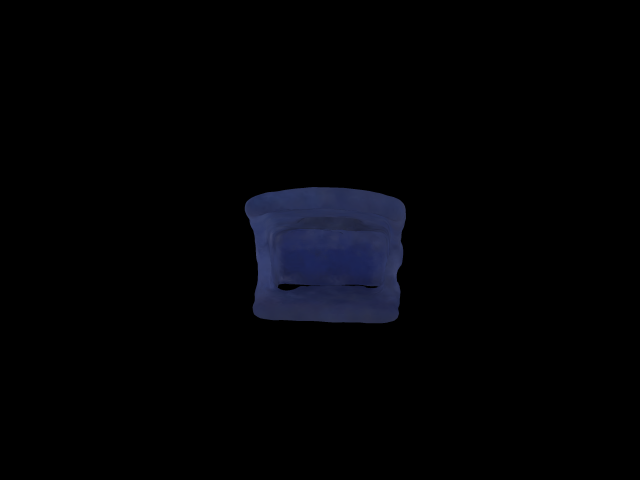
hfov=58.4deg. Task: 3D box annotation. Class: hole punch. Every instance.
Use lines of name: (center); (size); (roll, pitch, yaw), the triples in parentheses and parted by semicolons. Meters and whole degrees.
hole punch: (0.004, 0.001, 0.400); (0.108, 0.091, 0.101); (1, 15, 4)
